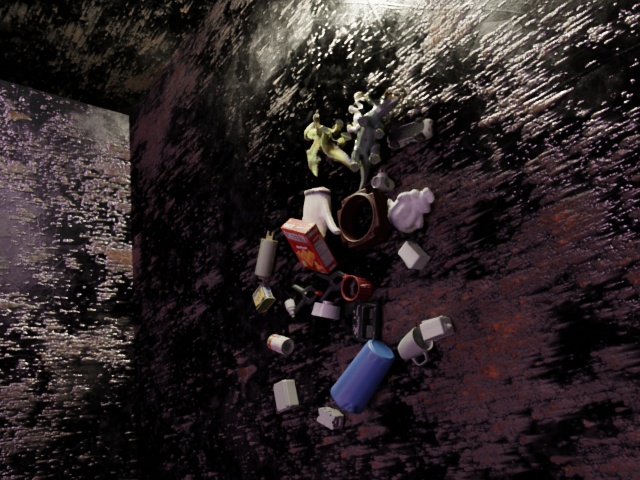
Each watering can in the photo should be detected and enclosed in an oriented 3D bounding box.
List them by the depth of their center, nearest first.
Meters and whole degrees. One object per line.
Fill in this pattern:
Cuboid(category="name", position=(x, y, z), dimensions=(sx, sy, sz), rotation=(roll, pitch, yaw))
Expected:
Cuboid(category="watering can", position=(0.006, -0.103, 2.051), dimensions=(0.346, 0.104, 0.226), rotation=(171, 104, -64))

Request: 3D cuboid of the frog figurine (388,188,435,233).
Cuboid(category="frog figurine", position=(0.312, -0.100, 1.722), dimensions=(0.158, 0.124, 0.137), rotation=(-21, 100, 36))

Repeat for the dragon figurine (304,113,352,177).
Cuboid(category="dragon figurine", position=(0.023, -0.366, 2.145), dimensions=(0.237, 0.122, 0.419), rotation=(-62, 39, 45))
